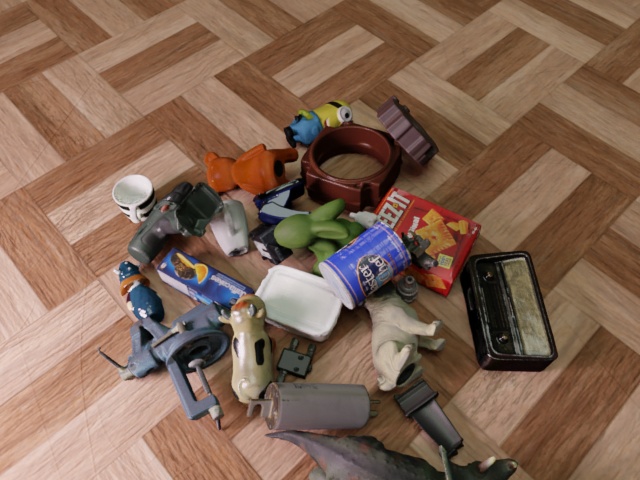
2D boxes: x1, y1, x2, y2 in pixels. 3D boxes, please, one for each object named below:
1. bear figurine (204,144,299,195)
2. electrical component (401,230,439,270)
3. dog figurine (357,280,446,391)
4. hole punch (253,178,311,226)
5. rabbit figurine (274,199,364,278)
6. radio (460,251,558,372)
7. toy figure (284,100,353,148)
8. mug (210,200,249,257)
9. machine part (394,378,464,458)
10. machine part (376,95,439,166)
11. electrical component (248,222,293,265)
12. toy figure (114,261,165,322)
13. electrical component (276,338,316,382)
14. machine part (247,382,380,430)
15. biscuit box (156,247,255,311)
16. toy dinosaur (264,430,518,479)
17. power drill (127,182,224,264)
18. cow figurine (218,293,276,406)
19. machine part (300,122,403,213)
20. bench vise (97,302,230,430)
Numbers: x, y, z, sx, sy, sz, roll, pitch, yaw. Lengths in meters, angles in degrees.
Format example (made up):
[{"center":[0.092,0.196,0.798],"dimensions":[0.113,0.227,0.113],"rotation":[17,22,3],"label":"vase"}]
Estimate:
[{"center":[-0.160,-0.148,1.217],"dimensions":[0.196,0.132,0.120],"rotation":[-4,90,32],"label":"bear figurine"},{"center":[0.184,0.019,1.025],"dimensions":[0.078,0.102,0.045],"rotation":[33,85,-4],"label":"electrical component"},{"center":[0.117,0.170,1.017],"dimensions":[0.172,0.121,0.191],"rotation":[-37,50,-26],"label":"dog figurine"},{"center":[-0.074,-0.061,1.141],"dimensions":[0.116,0.142,0.092],"rotation":[-21,82,-4],"label":"hole punch"},{"center":[-0.002,-0.003,1.051],"dimensions":[0.170,0.159,0.121],"rotation":[15,54,-41],"label":"rabbit figurine"},{"center":[0.358,0.136,1.040],"dimensions":[0.131,0.073,0.230],"rotation":[-2,57,-1],"label":"radio"},{"center":[-0.003,-0.286,1.310],"dimensions":[0.180,0.082,0.089],"rotation":[-23,62,-11],"label":"toy figure"},{"center":[-0.186,-0.025,1.131],"dimensions":[0.081,0.109,0.107],"rotation":[-16,73,-16],"label":"mug"},{"center":[0.199,0.315,0.947],"dimensions":[0.084,0.039,0.139],"rotation":[-24,59,-21],"label":"machine part"},{"center":[0.203,-0.250,1.235],"dimensions":[0.056,0.179,0.179],"rotation":[-41,58,20],"label":"machine part"},{"center":[-0.094,0.009,1.090],"dimensions":[0.048,0.074,0.119],"rotation":[-37,20,-21],"label":"electrical component"},{"center":[-0.363,0.104,1.071],"dimensions":[0.058,0.064,0.155],"rotation":[-51,58,14],"label":"toy figure"},{"center":[-0.046,0.232,1.009],"dimensions":[0.063,0.021,0.094],"rotation":[17,58,10],"label":"electrical component"},{"center":[-0.004,0.281,0.911],"dimensions":[0.243,0.079,0.079],"rotation":[9,54,-23],"label":"machine part"},{"center":[-0.226,0.091,1.077],"dimensions":[0.203,0.059,0.063],"rotation":[26,61,15],"label":"biscuit box"},{"center":[0.096,0.358,0.828],"dimensions":[0.405,0.192,0.131],"rotation":[12,56,6],"label":"toy dinosaur"},{"center":[-0.291,-0.058,1.109],"dimensions":[0.207,0.085,0.232],"rotation":[-6,43,43],"label":"power drill"},{"center":[-0.125,0.190,0.956],"dimensions":[0.086,0.127,0.195],"rotation":[-8,67,8],"label":"cow figurine"},{"center":[0.071,-0.170,1.220],"dimensions":[0.202,0.087,0.201],"rotation":[21,56,17],"label":"machine part"},{"center":[-0.247,0.226,0.959],"dimensions":[0.224,0.128,0.241],"rotation":[-26,56,-14],"label":"bench vise"}]
